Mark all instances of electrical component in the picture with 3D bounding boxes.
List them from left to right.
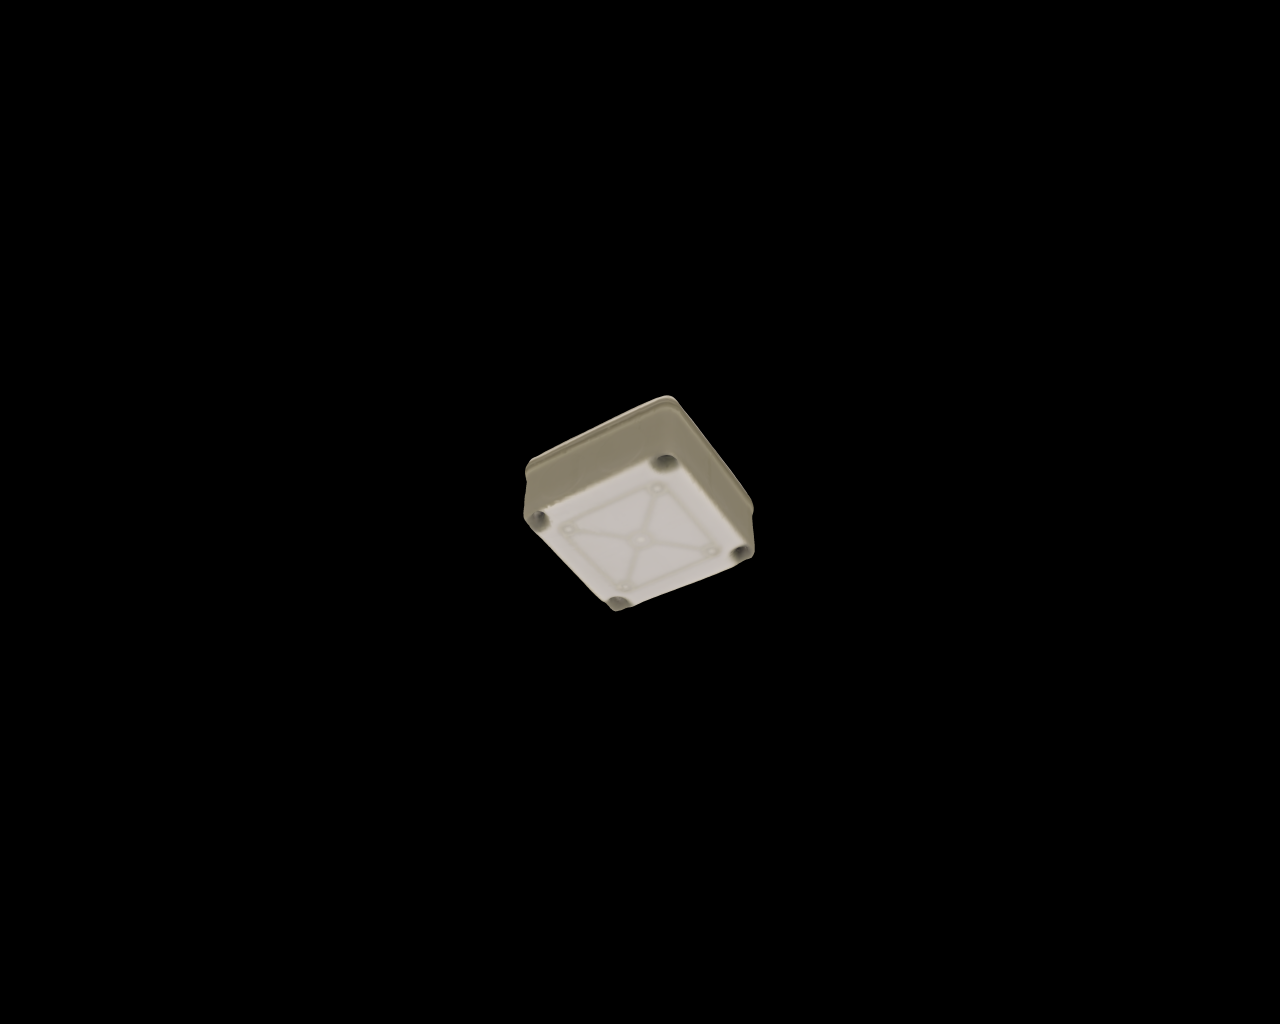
[{"bbox_3d":[0.001,-0.003,0.650,0.108,0.056,0.108,-24,-50,22],"label":"electrical component"}]
